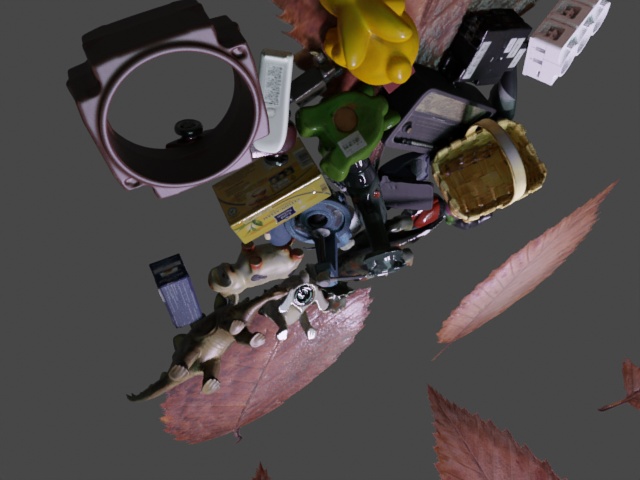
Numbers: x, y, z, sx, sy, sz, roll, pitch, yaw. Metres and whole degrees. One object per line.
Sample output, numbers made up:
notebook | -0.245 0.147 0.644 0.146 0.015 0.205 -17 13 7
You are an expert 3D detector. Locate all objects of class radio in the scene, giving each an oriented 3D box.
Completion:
radio | 0.197 -0.221 0.949 0.229 0.073 0.131 0 142 -45

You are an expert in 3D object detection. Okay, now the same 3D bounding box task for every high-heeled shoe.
high-heeled shoe | 0.295 -0.237 1.058 0.145 0.086 0.248 2 132 4

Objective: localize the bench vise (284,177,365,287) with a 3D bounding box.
bench vise | 0.008 -0.005 0.982 0.129 0.241 0.223 -11 140 8

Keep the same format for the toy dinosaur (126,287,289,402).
toy dinosaur | -0.255 0.237 1.160 0.471 0.199 0.105 -38 112 5

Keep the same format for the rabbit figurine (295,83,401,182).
rabbit figurine | 0.039 -0.178 0.847 0.159 0.121 0.170 -42 -177 -4

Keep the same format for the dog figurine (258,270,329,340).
dog figurine | -0.080 0.125 1.240 0.121 0.191 0.172 16 102 -32

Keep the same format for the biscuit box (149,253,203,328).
biscuit box | -0.283 0.107 1.067 0.063 0.059 0.202 -22 152 -17

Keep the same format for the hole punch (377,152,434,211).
hole punch | 0.177 -0.124 1.108 0.116 0.092 0.142 2 158 10

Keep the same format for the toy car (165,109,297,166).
toy car | -0.128 -0.143 0.788 0.202 0.053 0.089 -16 135 -24

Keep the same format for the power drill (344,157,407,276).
power drill | 0.093 -0.047 1.002 0.086 0.207 0.231 -21 151 4

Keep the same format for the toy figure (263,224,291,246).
toy figure | -0.086 -0.044 1.000 0.058 0.064 0.154 7 149 10

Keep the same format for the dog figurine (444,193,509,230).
dog figurine | 0.329 -0.113 1.243 0.219 0.108 0.191 11 136 -47

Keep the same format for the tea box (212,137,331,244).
tea box | -0.080 -0.082 0.890 0.170 0.098 0.068 -29 149 2

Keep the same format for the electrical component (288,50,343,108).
electrical component | -0.021 -0.226 0.762 0.102 0.045 0.078 -33 -178 14

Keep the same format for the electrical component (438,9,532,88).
electrical component | 0.278 -0.314 0.884 0.134 0.058 0.114 -13 151 -30

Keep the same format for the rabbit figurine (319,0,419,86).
rabbit figurine | 0.045 -0.270 0.656 0.122 0.162 0.173 -24 138 17

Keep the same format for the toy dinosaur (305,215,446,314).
toy dinosaur | 0.093 0.039 1.191 0.192 0.131 0.404 -20 164 -31

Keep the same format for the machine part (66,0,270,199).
machine part | -0.170 -0.158 0.636 0.201 0.087 0.201 -23 138 -11

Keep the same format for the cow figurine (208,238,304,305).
cow figurine | -0.139 0.061 1.111 0.195 0.086 0.127 -15 144 -28

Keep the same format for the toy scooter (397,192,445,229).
toy scooter | 0.208 -0.041 1.280 0.135 0.075 0.183 -15 155 -28
